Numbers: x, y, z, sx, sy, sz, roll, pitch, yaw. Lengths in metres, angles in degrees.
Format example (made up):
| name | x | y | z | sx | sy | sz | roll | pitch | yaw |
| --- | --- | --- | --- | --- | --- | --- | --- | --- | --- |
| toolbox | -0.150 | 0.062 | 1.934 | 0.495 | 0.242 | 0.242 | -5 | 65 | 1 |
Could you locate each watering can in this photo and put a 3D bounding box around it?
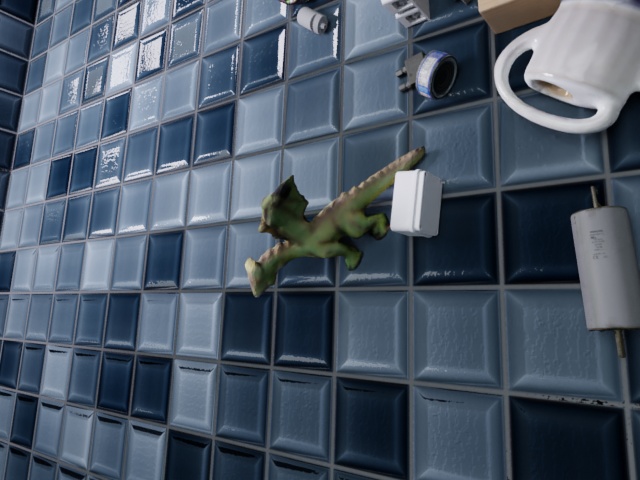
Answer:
| name | x | y | z | sx | sy | sz | roll | pitch | yaw |
| --- | --- | --- | --- | --- | --- | --- | --- | --- | --- |
| watering can | 0.436 | -0.254 | 0.761 | 0.351 | 0.103 | 0.223 | 31 | 100 | 34 |

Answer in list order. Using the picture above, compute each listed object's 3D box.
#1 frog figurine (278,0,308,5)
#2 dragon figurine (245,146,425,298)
| name | x | y | z | sx | sy | sz | roll | pitch | yaw |
| --- | --- | --- | --- | --- | --- | --- | --- | --- | --- |
| frog figurine | -0.049 | -0.646 | 1.241 | 0.137 | 0.120 | 0.162 | 2 | 46 | 46 |
| dragon figurine | 0.003 | -0.048 | 0.960 | 0.405 | 0.241 | 0.124 | -53 | 50 | 18 |
